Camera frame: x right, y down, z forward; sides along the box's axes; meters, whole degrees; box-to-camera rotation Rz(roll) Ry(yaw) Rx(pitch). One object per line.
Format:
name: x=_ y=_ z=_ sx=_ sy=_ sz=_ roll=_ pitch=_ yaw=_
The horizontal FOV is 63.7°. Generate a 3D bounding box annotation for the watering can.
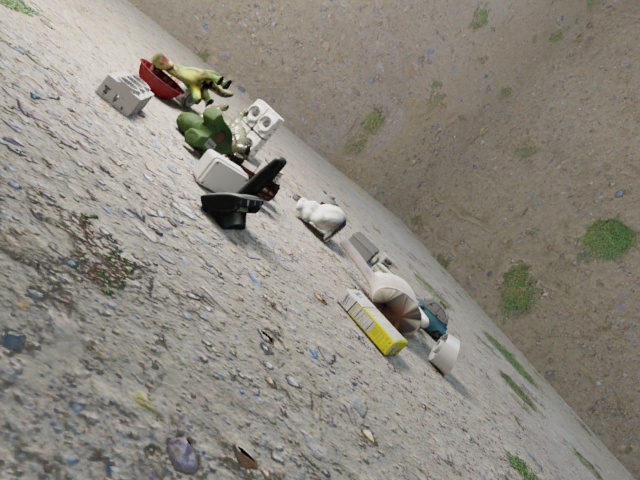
watering can: x=0.178 y=0.138 z=1.440 sx=0.347 sy=0.103 sz=0.226 roll=42 pitch=13 yaw=-4

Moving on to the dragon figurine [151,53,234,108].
dragon figurine: x=-0.429 y=-0.546 z=1.691 sx=0.242 sy=0.121 sz=0.413 roll=34 pitch=10 yaw=-3

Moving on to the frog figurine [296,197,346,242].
frog figurine: x=0.005 y=-0.083 z=1.649 sx=0.159 sy=0.121 sz=0.139 roll=53 pitch=31 yaw=-2
